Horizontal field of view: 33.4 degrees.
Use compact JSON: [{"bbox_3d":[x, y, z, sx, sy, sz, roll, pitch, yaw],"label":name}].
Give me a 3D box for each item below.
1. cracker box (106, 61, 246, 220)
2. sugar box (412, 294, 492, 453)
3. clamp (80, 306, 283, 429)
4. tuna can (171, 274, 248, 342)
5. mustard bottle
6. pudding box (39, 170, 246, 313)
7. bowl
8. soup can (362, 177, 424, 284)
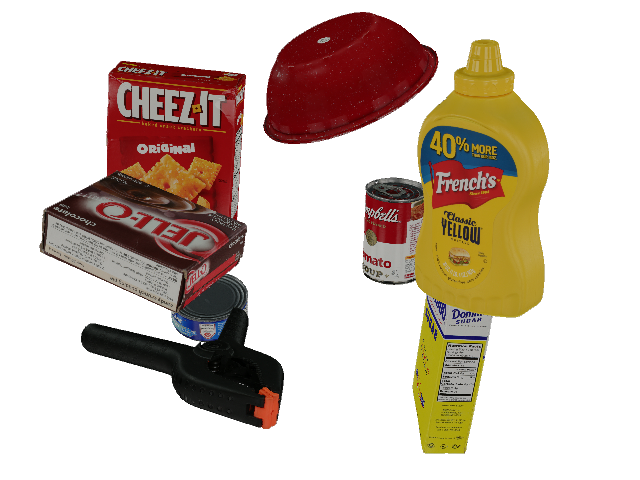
[{"bbox_3d":[-0.185,-0.109,1.357,0.164,0.214,0.072,6,23,3],"label":"cracker box"},{"bbox_3d":[0.114,0.092,0.936,0.048,0.176,0.093,0,33,-3],"label":"sugar box"},{"bbox_3d":[-0.087,0.104,0.922,0.164,0.036,0.210,-9,21,-39],"label":"clamp"},{"bbox_3d":[-0.122,0.073,1.175,0.086,0.034,0.086,1,36,-1],"label":"tuna can"},{"bbox_3d":[0.114,-0.046,0.756,0.096,0.192,0.058,18,29,39],"label":"mustard bottle"},{"bbox_3d":[-0.120,-0.001,0.733,0.113,0.039,0.089,20,26,15],"label":"pudding box"},{"bbox_3d":[0.015,-0.148,0.906,0.162,0.055,0.162,-20,28,11],"label":"bowl"},{"bbox_3d":[0.081,-0.011,1.182,0.068,0.102,0.068,1,24,-1],"label":"soup can"}]
